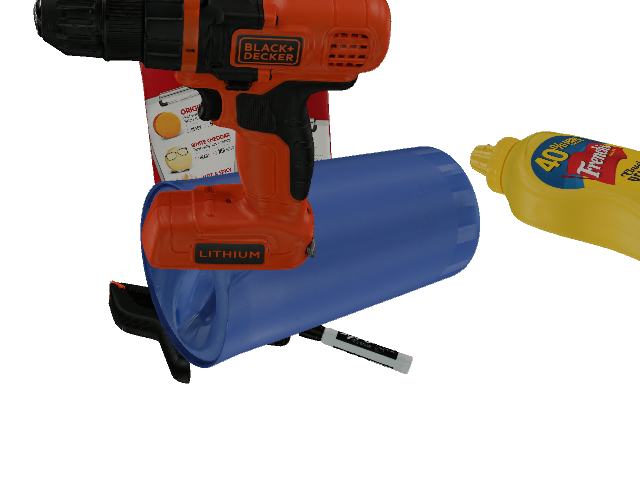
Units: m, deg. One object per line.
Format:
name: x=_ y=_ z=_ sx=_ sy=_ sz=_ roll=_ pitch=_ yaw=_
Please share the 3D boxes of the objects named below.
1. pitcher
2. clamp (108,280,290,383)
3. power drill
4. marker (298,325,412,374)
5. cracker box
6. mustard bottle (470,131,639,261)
pitcher: x=-0.008 y=0.002 z=0.808 sx=0.242 sy=0.145 sz=0.149 roll=-14 pitch=39 yaw=-31
clamp: x=-0.160 y=0.091 z=1.142 sx=0.210 sy=0.036 sz=0.164 roll=18 pitch=21 yaw=28
power drill: x=-0.063 y=-0.064 z=0.601 sx=0.184 sy=0.057 sz=0.188 roll=2 pitch=-44 yaw=-8
marker: x=0.033 y=0.105 z=1.071 sx=0.121 sy=0.020 sz=0.020 roll=20 pitch=1 yaw=3
cracker box: x=-0.072 y=-0.076 z=0.986 sx=0.164 sy=0.214 sz=0.072 roll=-6 pitch=20 yaw=-5
mustard bottle: x=0.187 y=-0.034 z=0.723 sx=0.192 sy=0.058 sz=0.096 roll=20 pitch=39 yaw=35
